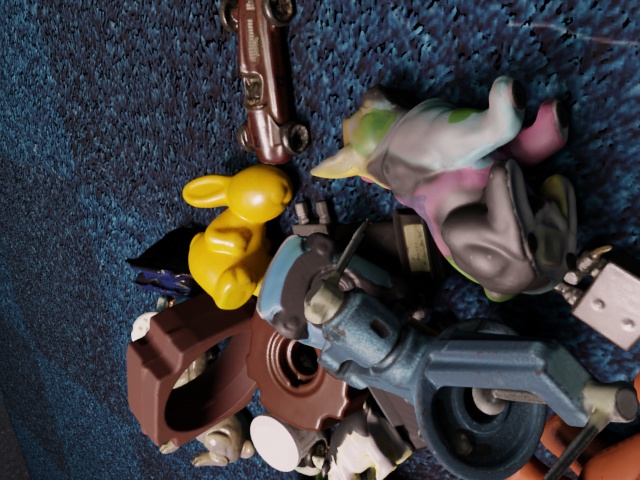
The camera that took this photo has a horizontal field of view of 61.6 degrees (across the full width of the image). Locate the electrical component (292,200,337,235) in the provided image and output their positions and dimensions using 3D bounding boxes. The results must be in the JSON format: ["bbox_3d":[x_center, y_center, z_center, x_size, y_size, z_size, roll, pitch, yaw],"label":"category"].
[{"bbox_3d":[-0.001,-0.002,0.639,0.063,0.021,0.093,2,110,44],"label":"electrical component"}]

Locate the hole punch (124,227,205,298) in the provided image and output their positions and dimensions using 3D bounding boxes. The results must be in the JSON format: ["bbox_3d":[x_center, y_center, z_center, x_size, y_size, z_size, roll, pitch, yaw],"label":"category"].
[{"bbox_3d":[-0.197,0.048,0.784,0.142,0.116,0.092,10,123,28],"label":"hole punch"}]

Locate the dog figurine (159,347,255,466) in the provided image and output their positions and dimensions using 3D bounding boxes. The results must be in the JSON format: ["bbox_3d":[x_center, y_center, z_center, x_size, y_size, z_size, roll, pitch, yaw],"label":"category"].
[{"bbox_3d":[-0.181,0.264,0.908,0.172,0.121,0.190,8,99,4],"label":"dog figurine"}]

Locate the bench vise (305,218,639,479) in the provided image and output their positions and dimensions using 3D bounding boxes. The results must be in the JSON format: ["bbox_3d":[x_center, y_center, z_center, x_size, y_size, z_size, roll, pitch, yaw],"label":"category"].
[{"bbox_3d":[0.101,0.092,0.392,0.223,0.129,0.241,49,156,-8],"label":"bench vise"}]

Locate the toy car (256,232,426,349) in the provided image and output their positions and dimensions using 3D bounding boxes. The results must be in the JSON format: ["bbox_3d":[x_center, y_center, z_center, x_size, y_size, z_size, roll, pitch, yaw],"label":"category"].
[{"bbox_3d":[0.023,0.063,0.558,0.162,0.109,0.103,21,173,3],"label":"toy car"}]

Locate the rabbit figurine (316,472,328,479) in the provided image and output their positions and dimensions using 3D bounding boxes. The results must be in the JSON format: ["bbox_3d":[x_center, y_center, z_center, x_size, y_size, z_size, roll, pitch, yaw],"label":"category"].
[{"bbox_3d":[0.007,0.416,0.795,0.170,0.121,0.159,-4,100,27],"label":"rabbit figurine"}]

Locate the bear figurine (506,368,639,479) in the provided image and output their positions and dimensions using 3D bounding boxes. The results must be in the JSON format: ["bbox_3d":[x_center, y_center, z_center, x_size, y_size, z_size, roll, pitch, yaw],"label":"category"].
[{"bbox_3d":[0.242,0.145,0.399,0.132,0.120,0.195,35,129,33],"label":"bear figurine"}]

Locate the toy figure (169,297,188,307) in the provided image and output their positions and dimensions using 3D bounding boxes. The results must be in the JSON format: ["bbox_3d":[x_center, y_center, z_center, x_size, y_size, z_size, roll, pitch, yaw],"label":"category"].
[{"bbox_3d":[-0.219,0.118,0.874,0.154,0.058,0.064,-31,45,62],"label":"toy figure"}]

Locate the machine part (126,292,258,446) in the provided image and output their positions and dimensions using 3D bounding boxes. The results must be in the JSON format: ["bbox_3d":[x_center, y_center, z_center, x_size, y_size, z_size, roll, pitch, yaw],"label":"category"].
[{"bbox_3d":[-0.162,0.171,0.750,0.087,0.201,0.200,37,132,30],"label":"machine part"}]

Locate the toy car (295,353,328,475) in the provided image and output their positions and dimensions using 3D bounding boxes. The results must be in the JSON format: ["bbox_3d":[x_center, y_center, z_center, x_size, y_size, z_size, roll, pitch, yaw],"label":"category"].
[{"bbox_3d":[-0.034,0.242,0.767,0.074,0.056,0.201,3,109,37],"label":"toy car"}]

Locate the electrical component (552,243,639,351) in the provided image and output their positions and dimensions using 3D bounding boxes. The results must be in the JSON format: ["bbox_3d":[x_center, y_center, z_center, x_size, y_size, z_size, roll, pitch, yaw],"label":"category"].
[{"bbox_3d":[0.231,0.044,0.413,0.102,0.045,0.078,43,133,21],"label":"electrical component"}]

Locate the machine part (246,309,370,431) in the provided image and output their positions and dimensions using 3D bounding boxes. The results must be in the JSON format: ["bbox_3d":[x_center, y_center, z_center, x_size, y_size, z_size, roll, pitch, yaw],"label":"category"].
[{"bbox_3d":[-0.017,0.145,0.664,0.180,0.056,0.179,3,94,36],"label":"machine part"}]

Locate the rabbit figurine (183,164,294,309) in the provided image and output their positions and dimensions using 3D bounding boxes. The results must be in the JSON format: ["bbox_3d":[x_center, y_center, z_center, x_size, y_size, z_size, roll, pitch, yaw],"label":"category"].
[{"bbox_3d":[-0.092,-0.024,0.675,0.162,0.122,0.173,46,122,32],"label":"rabbit figurine"}]

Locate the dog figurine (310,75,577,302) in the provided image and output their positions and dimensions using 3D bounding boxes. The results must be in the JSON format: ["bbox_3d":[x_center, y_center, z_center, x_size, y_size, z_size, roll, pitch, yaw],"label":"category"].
[{"bbox_3d":[0.091,-0.047,0.458,0.219,0.108,0.191,-3,90,50],"label":"dog figurine"}]

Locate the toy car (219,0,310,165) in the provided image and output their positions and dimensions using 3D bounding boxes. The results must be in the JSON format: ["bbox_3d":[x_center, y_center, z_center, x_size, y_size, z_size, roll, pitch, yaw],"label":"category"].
[{"bbox_3d":[-0.065,-0.182,0.594,0.089,0.053,0.201,16,121,43],"label":"toy car"}]

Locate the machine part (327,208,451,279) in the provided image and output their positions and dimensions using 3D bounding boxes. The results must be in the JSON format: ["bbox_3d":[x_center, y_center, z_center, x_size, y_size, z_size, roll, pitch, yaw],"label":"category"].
[{"bbox_3d":[0.068,0.004,0.564,0.139,0.039,0.084,0,117,43],"label":"machine part"}]

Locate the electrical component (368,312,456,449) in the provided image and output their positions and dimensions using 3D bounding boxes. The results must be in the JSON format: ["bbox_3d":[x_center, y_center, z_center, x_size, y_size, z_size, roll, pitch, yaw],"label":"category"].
[{"bbox_3d":[0.113,0.156,0.577,0.115,0.058,0.134,58,137,9],"label":"electrical component"}]

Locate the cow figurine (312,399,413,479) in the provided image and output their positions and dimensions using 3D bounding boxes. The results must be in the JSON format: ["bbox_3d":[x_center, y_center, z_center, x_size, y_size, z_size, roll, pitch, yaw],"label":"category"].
[{"bbox_3d":[0.040,0.278,0.702,0.098,0.068,0.167,54,134,19],"label":"cow figurine"}]
